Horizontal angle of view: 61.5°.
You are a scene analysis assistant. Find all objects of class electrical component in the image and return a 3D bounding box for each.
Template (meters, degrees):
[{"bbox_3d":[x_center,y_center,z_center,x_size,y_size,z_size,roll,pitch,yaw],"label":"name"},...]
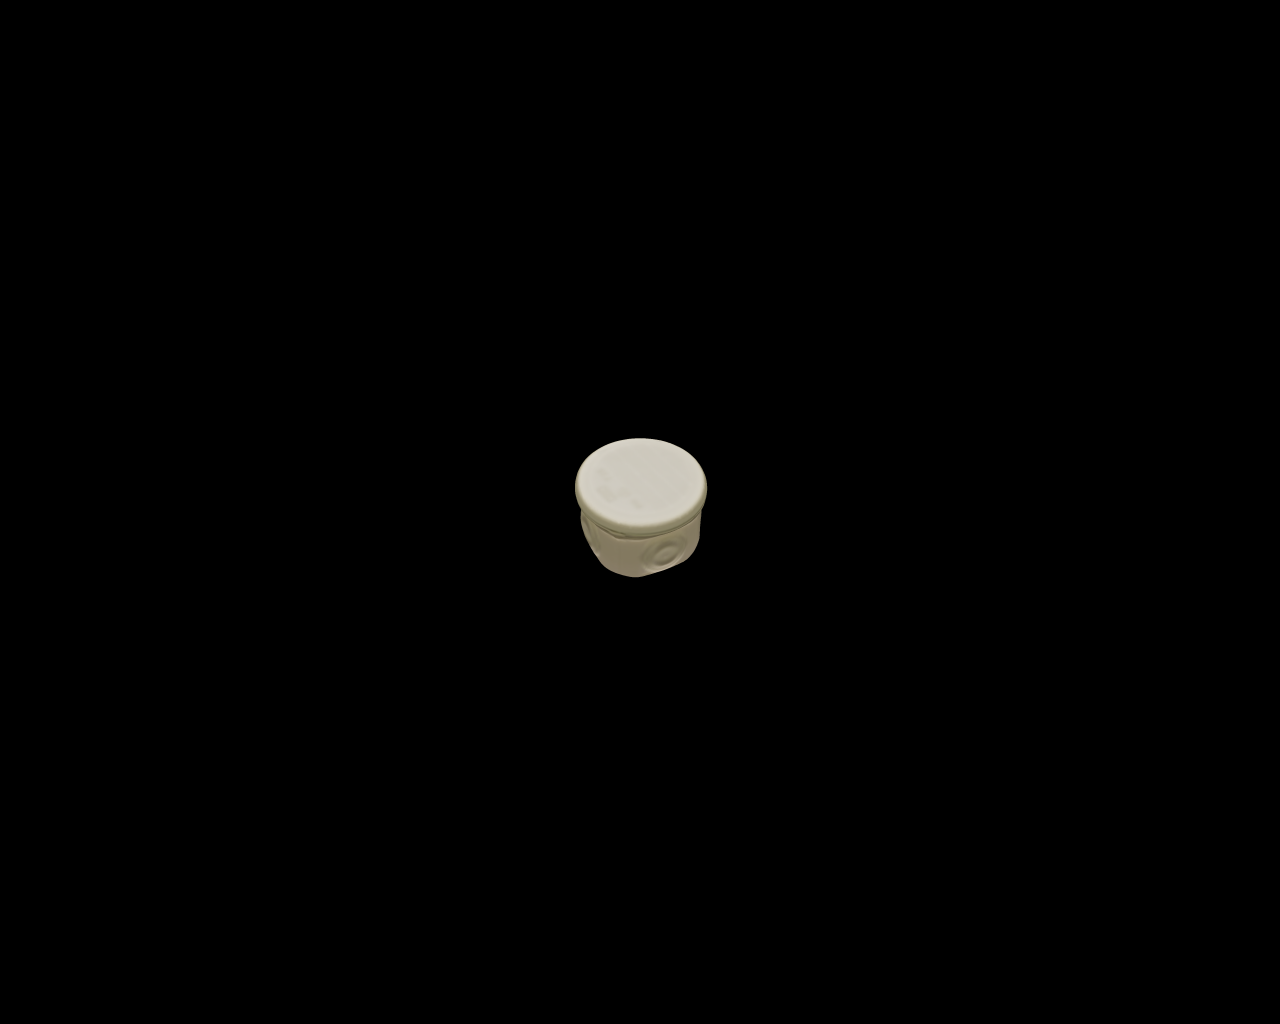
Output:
[{"bbox_3d":[0.001,-0.003,0.650,0.080,0.080,0.050,0,-45,0],"label":"electrical component"}]
